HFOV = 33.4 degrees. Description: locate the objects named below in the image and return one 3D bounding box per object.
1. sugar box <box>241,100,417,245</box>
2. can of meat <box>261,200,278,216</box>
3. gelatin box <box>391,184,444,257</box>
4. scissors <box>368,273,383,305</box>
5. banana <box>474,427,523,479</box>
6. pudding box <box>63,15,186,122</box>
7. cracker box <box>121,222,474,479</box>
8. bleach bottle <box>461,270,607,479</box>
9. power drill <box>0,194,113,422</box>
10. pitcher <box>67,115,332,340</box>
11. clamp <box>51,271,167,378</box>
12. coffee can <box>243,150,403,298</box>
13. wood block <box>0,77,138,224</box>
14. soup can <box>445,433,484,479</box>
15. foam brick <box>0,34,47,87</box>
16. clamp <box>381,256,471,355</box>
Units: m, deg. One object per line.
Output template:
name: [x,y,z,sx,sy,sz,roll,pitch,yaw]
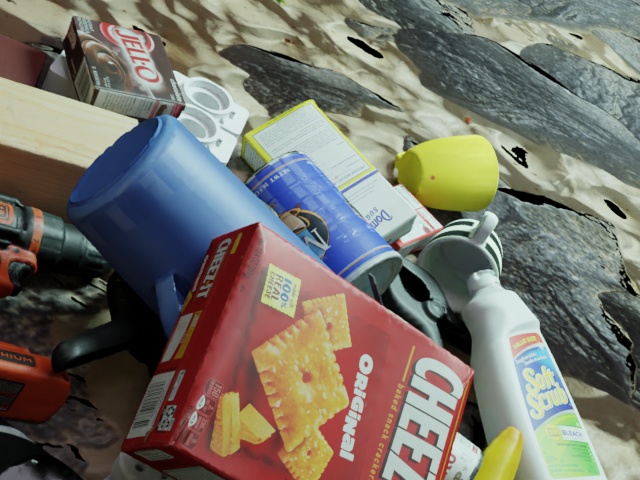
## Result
sugar box: [0.007,-0.057,1.096,0.093,0.048,0.176,-32,71,-23]
can of meat: [-0.099,-0.009,0.948,0.102,0.084,0.057,37,36,5]
gelatin box: [0.081,-0.018,1.145,0.073,0.030,0.089,47,38,19]
scissors: [0.063,0.094,0.912,0.016,0.201,0.096,-18,75,2]
banana: [0.138,0.242,0.860,0.037,0.070,0.197,54,28,-36]
pudding box: [-0.181,-0.153,0.981,0.089,0.039,0.113,7,44,-32]
cracker box: [-0.005,0.113,0.728,0.213,0.072,0.164,35,60,-25]
bleach bottle: [0.182,0.139,0.986,0.102,0.068,0.251,8,51,-34]
power drill: [-0.234,0.045,0.808,0.184,0.057,0.188,15,38,-30]
pitcher: [-0.076,0.031,0.809,0.242,0.145,0.149,48,-13,-23]
clamp: [-0.128,0.086,0.839,0.164,0.036,0.210,50,19,-23]
coffee can: [-0.007,0.001,0.993,0.102,0.103,0.140,-19,61,-48]
wood block: [-0.264,-0.073,0.888,0.205,0.091,0.090,16,39,-23]
soup can: [0.076,0.174,0.890,0.102,0.069,0.068,36,36,2]
foam brick: [-0.289,-0.143,0.980,0.051,0.053,0.078,22,37,-16]
clamp: [0.103,0.084,1.040,0.171,0.039,0.120,45,32,11]
